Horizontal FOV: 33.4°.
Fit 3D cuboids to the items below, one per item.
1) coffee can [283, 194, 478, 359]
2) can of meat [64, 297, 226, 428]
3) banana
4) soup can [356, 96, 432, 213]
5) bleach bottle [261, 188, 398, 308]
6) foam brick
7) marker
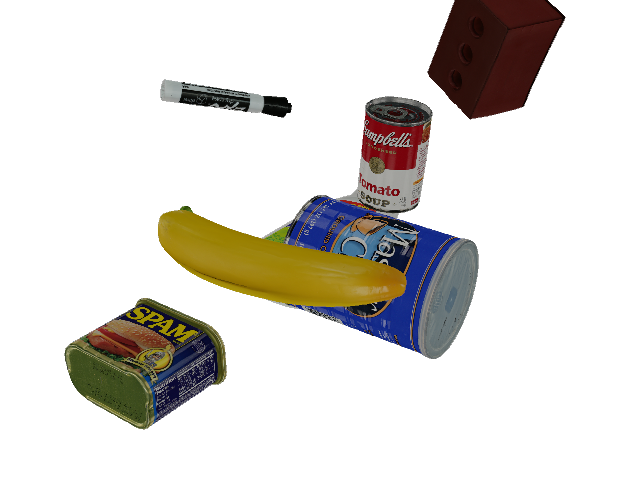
[{"bbox_3d":[0.049,0.029,0.903,0.140,0.103,0.102,19,8,25],"label":"coffee can"},{"bbox_3d":[-0.141,0.098,0.855,0.102,0.057,0.083,20,34,34],"label":"can of meat"},{"bbox_3d":[-0.042,0.009,0.697,0.198,0.037,0.069,19,37,33],"label":"banana"},{"bbox_3d":[0.074,-0.088,1.094,0.068,0.102,0.068,4,30,-2],"label":"soup can"},{"bbox_3d":[0.013,-0.009,1.306,0.103,0.068,0.250,20,37,29],"label":"bleach bottle"},{"bbox_3d":[0.114,-0.128,0.706,0.051,0.053,0.078,-18,-35,-30],"label":"foam brick"},{"bbox_3d":[-0.084,-0.127,0.965,0.121,0.020,0.020,5,-2,-21],"label":"marker"}]
